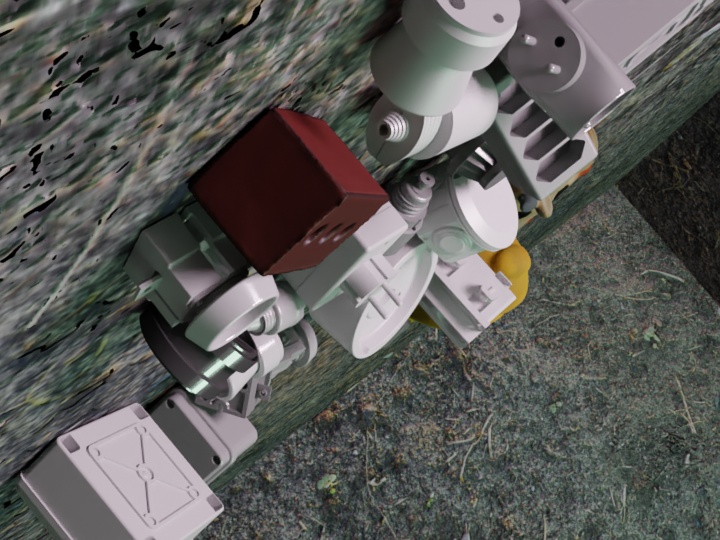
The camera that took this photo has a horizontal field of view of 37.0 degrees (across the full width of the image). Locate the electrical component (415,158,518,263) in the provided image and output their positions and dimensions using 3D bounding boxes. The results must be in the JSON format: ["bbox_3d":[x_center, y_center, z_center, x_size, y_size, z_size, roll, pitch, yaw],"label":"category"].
[{"bbox_3d":[0.078,-0.048,0.798,0.051,0.080,0.080,-22,-175,37],"label":"electrical component"}]

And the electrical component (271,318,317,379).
[{"bbox_3d":[-0.071,0.068,0.933,0.055,0.048,0.066,-23,164,-41],"label":"electrical component"}]

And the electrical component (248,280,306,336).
[{"bbox_3d":[-0.068,0.031,0.759,0.061,0.035,0.035,-28,167,-46],"label":"electrical component"}]

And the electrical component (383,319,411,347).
[{"bbox_3d":[0.003,0.028,0.948,0.042,0.081,0.063,-44,-160,44],"label":"electrical component"}]

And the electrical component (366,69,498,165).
[{"bbox_3d":[0.033,-0.079,0.546,0.043,0.043,0.081,-45,171,38],"label":"electrical component"}]

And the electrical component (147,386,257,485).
[{"bbox_3d":[-0.153,0.151,0.902,0.113,0.078,0.057,-43,175,26],"label":"electrical component"}]

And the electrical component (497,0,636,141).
[{"bbox_3d":[0.099,-0.109,0.555,0.043,0.077,0.079,-41,173,20],"label":"electrical component"}]

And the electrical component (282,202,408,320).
[{"bbox_3d":[0.000,0.000,0.742,0.047,0.075,0.083,-32,170,-44],"label":"electrical component"}]

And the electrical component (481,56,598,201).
[{"bbox_3d":[0.091,-0.096,0.652,0.047,0.083,0.076,-39,-149,-4],"label":"electrical component"}]

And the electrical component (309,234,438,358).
[{"bbox_3d":[0.005,0.008,0.841,0.108,0.060,0.108,-46,158,-25],"label":"electrical component"}]

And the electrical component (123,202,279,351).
[{"bbox_3d":[-0.070,0.003,0.490,0.066,0.055,0.048,-34,171,-37],"label":"electrical component"}]

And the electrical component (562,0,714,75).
[{"bbox_3d":[0.155,-0.155,0.636,0.113,0.057,0.078,-40,173,1],"label":"electrical component"}]

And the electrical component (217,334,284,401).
[{"bbox_3d":[-0.092,0.067,0.819,0.055,0.045,0.045,-34,171,-36],"label":"electrical component"}]

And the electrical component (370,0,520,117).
[{"bbox_3d":[0.035,-0.096,0.444,0.045,0.045,0.055,-34,171,-35],"label":"electrical component"}]

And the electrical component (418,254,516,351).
[{"bbox_3d":[0.073,0.001,0.934,0.063,0.121,0.078,-40,173,-11],"label":"electrical component"}]

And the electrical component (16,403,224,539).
[{"bbox_3d":[-0.169,0.161,0.766,0.056,0.108,0.109,-44,171,19],"label":"electrical component"}]

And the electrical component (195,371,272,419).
[{"bbox_3d":[-0.100,0.088,0.876,0.055,0.066,0.048,-43,147,-68],"label":"electrical component"}]

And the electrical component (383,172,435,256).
[{"bbox_3d":[0.027,-0.042,0.760,0.040,0.040,0.078,-32,170,-44],"label":"electrical component"}]
